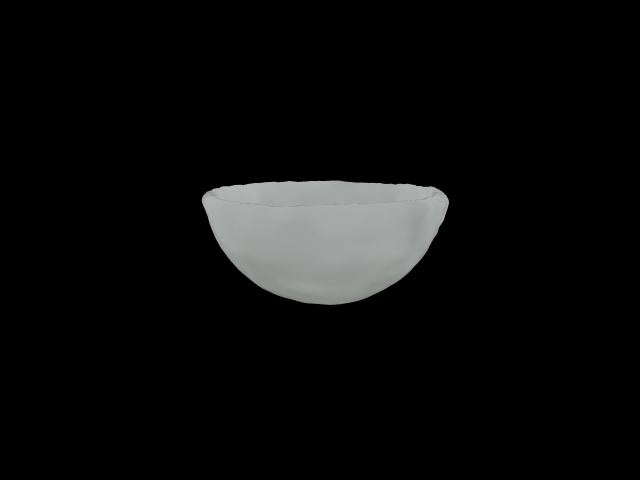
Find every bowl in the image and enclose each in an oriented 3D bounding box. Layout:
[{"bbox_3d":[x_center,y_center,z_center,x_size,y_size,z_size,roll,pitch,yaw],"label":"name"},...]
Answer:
[{"bbox_3d":[0.004,0.001,0.400,0.167,0.075,0.167,0,11,0],"label":"bowl"}]
